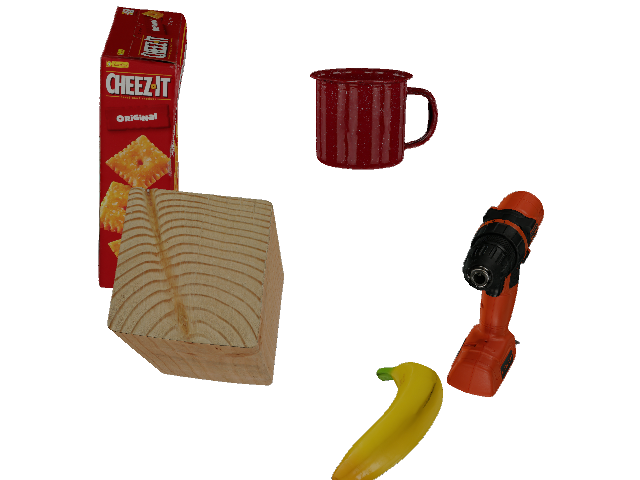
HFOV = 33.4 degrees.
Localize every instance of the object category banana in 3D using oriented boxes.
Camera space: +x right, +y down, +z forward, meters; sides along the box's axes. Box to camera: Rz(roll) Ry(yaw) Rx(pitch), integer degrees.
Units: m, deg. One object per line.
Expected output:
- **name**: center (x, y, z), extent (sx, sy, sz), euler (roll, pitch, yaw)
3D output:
- **banana**: center (0.063, 0.143, 0.865), extent (0.070, 0.037, 0.197), euler (-31, 7, 21)

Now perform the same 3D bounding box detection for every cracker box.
- **cracker box**: center (-0.161, -0.086, 0.971), extent (0.072, 0.214, 0.164), euler (3, 26, -8)

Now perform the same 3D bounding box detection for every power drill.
- **power drill**: center (0.173, 0.060, 1.069), extent (0.057, 0.188, 0.184), euler (18, 29, 19)

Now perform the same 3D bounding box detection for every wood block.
- **wood block**: center (-0.076, 0.040, 0.725), extent (0.090, 0.091, 0.206), euler (6, -13, 2)

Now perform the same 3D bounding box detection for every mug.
- **mug**: center (0.049, -0.112, 0.977), extent (0.117, 0.081, 0.093), euler (0, 16, -1)
